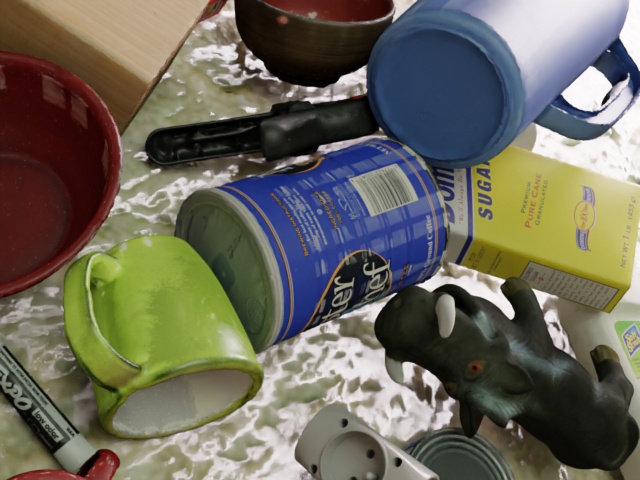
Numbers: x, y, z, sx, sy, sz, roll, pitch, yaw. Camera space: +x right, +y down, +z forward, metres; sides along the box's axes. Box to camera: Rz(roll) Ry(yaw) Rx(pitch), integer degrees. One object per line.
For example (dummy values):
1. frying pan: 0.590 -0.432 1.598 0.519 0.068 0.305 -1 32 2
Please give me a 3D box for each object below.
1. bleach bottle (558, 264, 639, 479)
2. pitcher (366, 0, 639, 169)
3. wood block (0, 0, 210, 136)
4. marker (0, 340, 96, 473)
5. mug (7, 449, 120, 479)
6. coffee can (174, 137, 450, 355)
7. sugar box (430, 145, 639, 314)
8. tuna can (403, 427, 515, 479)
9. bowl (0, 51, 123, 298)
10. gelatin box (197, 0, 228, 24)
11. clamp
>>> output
1. bleach bottle: 0.243 0.107 0.775 0.102 0.068 0.251 -8 68 -33
2. pitcher: 0.136 -0.137 0.760 0.242 0.149 0.145 -45 132 -50
3. wood block: -0.185 -0.158 0.653 0.206 0.090 0.090 33 54 -10
4. marker: -0.168 0.078 0.587 0.121 0.020 0.020 50 53 1
5. mug: -0.136 0.152 0.528 0.093 0.082 0.117 40 53 -5
6. coffee can: -0.004 0.001 0.665 0.140 0.103 0.103 -20 77 -35
7. sugar box: 0.134 -0.020 0.757 0.176 0.048 0.093 18 57 -1
8. tuna can: 0.082 0.164 0.673 0.086 0.034 0.086 13 60 -23
9. bowl: -0.186 -0.025 0.586 0.162 0.055 0.162 0 60 -1
10. gelatin box: -0.117 -0.186 0.742 0.073 0.030 0.089 -35 86 -37
11. clamp: -0.028 -0.073 0.709 0.171 0.120 0.039 -17 109 -54
